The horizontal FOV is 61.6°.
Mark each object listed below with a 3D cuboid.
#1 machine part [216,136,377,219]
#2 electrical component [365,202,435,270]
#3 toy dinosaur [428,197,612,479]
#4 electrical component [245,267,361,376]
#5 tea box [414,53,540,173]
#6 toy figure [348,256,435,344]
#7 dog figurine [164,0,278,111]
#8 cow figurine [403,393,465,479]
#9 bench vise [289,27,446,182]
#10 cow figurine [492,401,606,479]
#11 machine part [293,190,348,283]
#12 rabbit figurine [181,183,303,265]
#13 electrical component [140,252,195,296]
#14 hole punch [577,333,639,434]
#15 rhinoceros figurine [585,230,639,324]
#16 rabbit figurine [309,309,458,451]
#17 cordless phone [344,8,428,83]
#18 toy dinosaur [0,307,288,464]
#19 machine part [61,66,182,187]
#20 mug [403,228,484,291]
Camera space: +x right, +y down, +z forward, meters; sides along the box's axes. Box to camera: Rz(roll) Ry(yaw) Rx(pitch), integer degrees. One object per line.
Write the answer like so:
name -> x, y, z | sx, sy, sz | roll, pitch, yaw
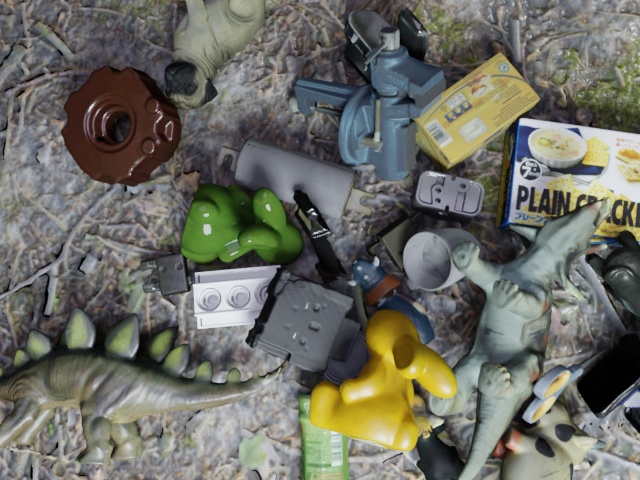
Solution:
machine part -> -0.035, -0.092, 0.793 | 0.243, 0.079, 0.079 | 19, 81, 5
electrical component -> 0.117, -0.005, 0.795 | 0.102, 0.045, 0.078 | -41, 111, -3
toy dinosaur -> 0.249, 0.129, 0.698 | 0.192, 0.131, 0.404 | 10, 98, -36
electrical component -> -0.016, 0.111, 0.716 | 0.134, 0.058, 0.115 | 23, 84, -15
tea box -> 0.228, -0.189, 0.810 | 0.170, 0.068, 0.098 | -34, 82, -6
toy figure -> 0.100, 0.090, 0.771 | 0.064, 0.057, 0.154 | -34, 77, -11
dog figurine -> -0.153, -0.295, 0.830 | 0.172, 0.121, 0.190 | -1, 94, 4
cow figurine -> 0.153, 0.288, 0.714 | 0.068, 0.098, 0.167 | -30, 85, -3
bench vise -> 0.050, -0.195, 0.765 | 0.241, 0.223, 0.129 | 21, 58, 30
cow figurine -> 0.291, 0.296, 0.696 | 0.127, 0.085, 0.195 | 24, 53, 4
machine part -> -0.002, -0.002, 0.757 | 0.039, 0.084, 0.138 | -28, 123, -11
rabbit figurine -> -0.098, -0.022, 0.759 | 0.170, 0.159, 0.121 | 18, 71, -11
electrical component -> -0.218, 0.049, 0.799 | 0.094, 0.021, 0.063 | -9, 80, 0
hole punch -> 0.423, 0.199, 0.710 | 0.092, 0.142, 0.115 | 38, 104, 9
rhinoceros figurine -> 0.444, 0.072, 0.732 | 0.073, 0.112, 0.190 | -39, 117, 16
rabbit figurine -> 0.080, 0.164, 0.669 | 0.122, 0.162, 0.173 | 32, 61, -25
cordless phone -> 0.097, -0.294, 0.772 | 0.089, 0.184, 0.146 | -37, 82, -1
toy dinosaur -> -0.284, 0.199, 0.736 | 0.472, 0.105, 0.198 | 8, 77, -2
machine part -> -0.299, -0.168, 0.800 | 0.180, 0.056, 0.179 | 0, 91, 15
mug -> 0.177, 0.031, 0.762 | 0.107, 0.109, 0.081 | -10, 51, -40
